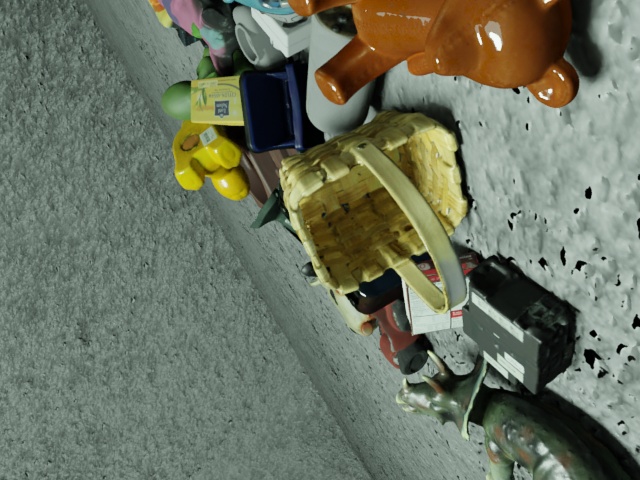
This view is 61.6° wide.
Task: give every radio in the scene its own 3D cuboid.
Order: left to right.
[{"bbox_3d":[0.048,-0.019,0.739,0.230,0.131,0.073,52,162,21],"label":"radio"}]

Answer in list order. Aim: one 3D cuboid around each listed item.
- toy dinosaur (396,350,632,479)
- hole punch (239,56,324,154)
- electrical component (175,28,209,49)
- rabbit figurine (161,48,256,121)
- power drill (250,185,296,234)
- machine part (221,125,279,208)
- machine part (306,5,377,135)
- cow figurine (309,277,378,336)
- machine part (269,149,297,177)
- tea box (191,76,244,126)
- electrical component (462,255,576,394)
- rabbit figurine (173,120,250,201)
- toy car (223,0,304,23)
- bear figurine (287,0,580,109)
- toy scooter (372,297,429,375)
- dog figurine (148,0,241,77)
[{"bbox_3d":[0.273,0.259,0.639,0.405,0.131,0.191,28,149,50],"label":"toy dinosaur"},{"bbox_3d":[-0.032,-0.173,0.704,0.092,0.116,0.142,1,106,41],"label":"hole punch"},{"bbox_3d":[-0.224,-0.391,0.978,0.119,0.075,0.047,52,165,7],"label":"electrical component"},{"bbox_3d":[-0.191,-0.256,0.948,0.159,0.170,0.121,41,158,50],"label":"rabbit figurine"},{"bbox_3d":[-0.002,-0.003,0.843,0.207,0.086,0.232,27,-163,-6],"label":"power drill"},{"bbox_3d":[-0.116,-0.161,1.077,0.201,0.087,0.201,64,164,-18],"label":"machine part"},{"bbox_3d":[0.025,-0.187,0.574,0.079,0.079,0.243,54,166,14],"label":"machine part"},{"bbox_3d":[0.052,0.103,1.092,0.195,0.085,0.127,56,159,4],"label":"cow figurine"},{"bbox_3d":[-0.040,-0.150,0.909,0.179,0.056,0.179,51,163,23],"label":"machine part"},{"bbox_3d":[-0.108,-0.206,0.805,0.170,0.098,0.068,11,103,45],"label":"tea box"},{"bbox_3d":[0.214,0.098,0.591,0.115,0.058,0.134,47,163,42],"label":"electrical component"},{"bbox_3d":[-0.201,-0.140,1.016,0.163,0.122,0.173,48,-179,41],"label":"rabbit figurine"},{"bbox_3d":[-0.048,-0.291,0.580,0.162,0.109,0.102,37,180,26],"label":"toy car"},{"bbox_3d":[0.078,-0.149,0.389,0.196,0.132,0.120,51,168,47],"label":"bear figurine"},{"bbox_3d":[0.126,0.146,0.946,0.135,0.075,0.183,42,156,45],"label":"toy scooter"},{"bbox_3d":[-0.180,-0.350,0.856,0.219,0.108,0.191,54,165,1],"label":"dog figurine"}]
